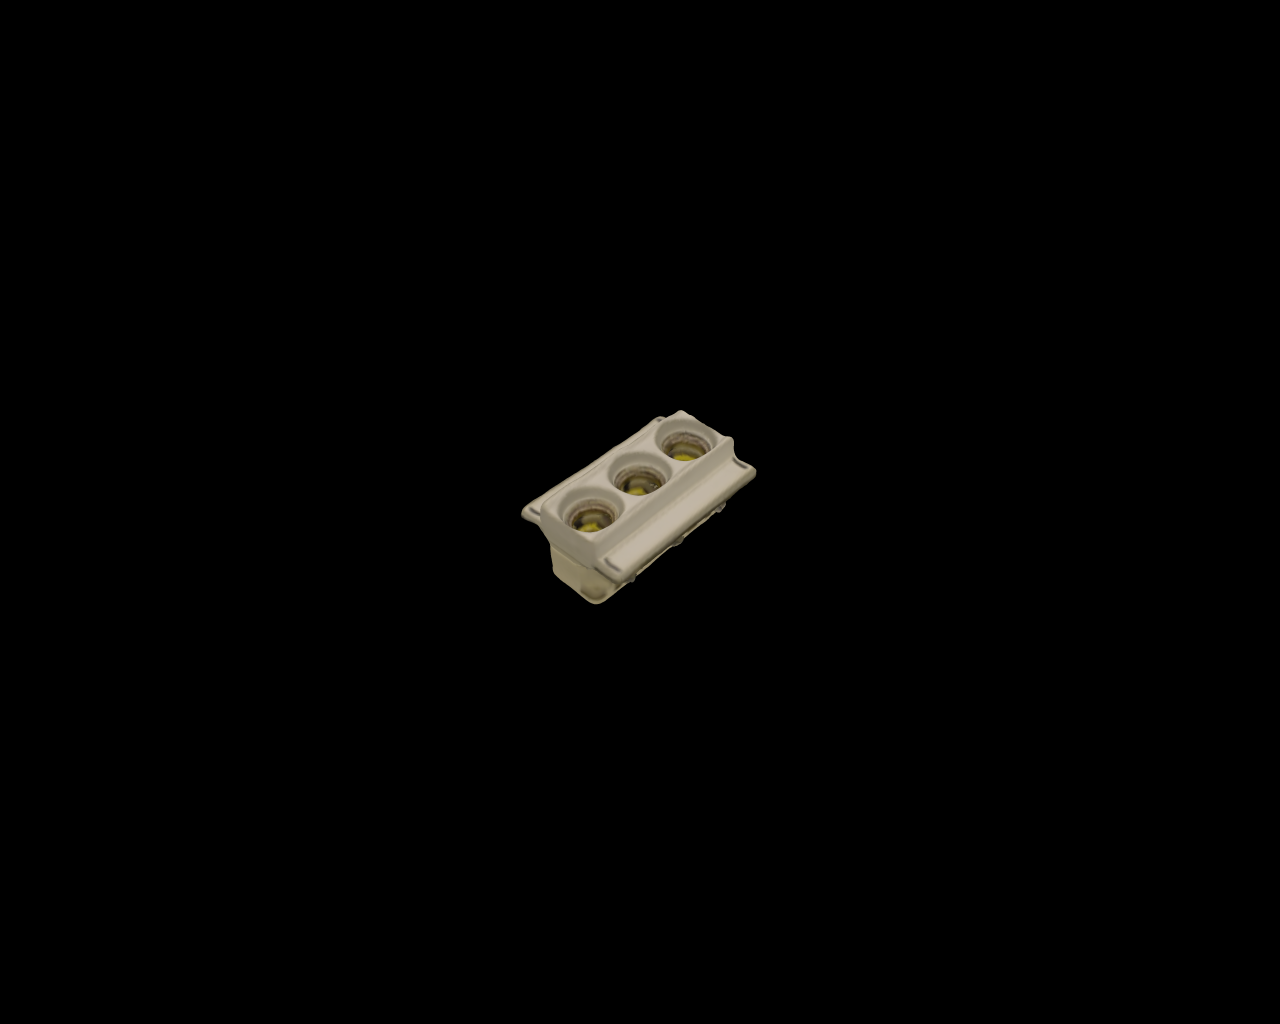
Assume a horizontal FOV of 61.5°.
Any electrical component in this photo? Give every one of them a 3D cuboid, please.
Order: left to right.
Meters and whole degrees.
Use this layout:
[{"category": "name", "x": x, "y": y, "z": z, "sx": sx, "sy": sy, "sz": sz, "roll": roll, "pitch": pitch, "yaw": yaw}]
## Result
[{"category": "electrical component", "x": 0.001, "y": -0.003, "z": 0.650, "sx": 0.079, "sy": 0.063, "sz": 0.121, "roll": 33, "pitch": 54, "yaw": 29}]
